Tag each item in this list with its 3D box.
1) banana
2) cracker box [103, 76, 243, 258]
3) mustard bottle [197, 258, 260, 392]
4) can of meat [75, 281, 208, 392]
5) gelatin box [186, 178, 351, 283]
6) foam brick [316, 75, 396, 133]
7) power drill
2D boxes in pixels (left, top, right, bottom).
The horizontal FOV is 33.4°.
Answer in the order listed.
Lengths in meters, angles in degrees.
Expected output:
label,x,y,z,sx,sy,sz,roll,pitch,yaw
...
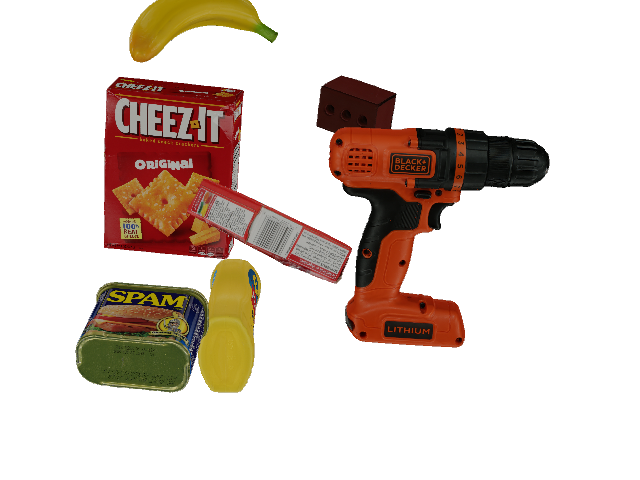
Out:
label,x,y,z,sx,sy,sz,roll,pitch,yaw
banana,-0.120,-0.212,1.022,0.070,0.037,0.197,45,38,19
cracker box,-0.188,-0.089,1.357,0.164,0.214,0.072,6,22,2
mustard bottle,-0.096,0.075,1.166,0.058,0.096,0.191,0,28,0
can of meat,-0.153,0.083,0.922,0.102,0.057,0.084,5,29,2
gelatin box,-0.034,-0.006,0.714,0.089,0.030,0.073,26,0,-41
foam brick,0.042,-0.153,1.252,0.078,0.053,0.051,21,32,23
power drill,0.095,-0.005,0.912,0.184,0.188,0.057,4,16,0
